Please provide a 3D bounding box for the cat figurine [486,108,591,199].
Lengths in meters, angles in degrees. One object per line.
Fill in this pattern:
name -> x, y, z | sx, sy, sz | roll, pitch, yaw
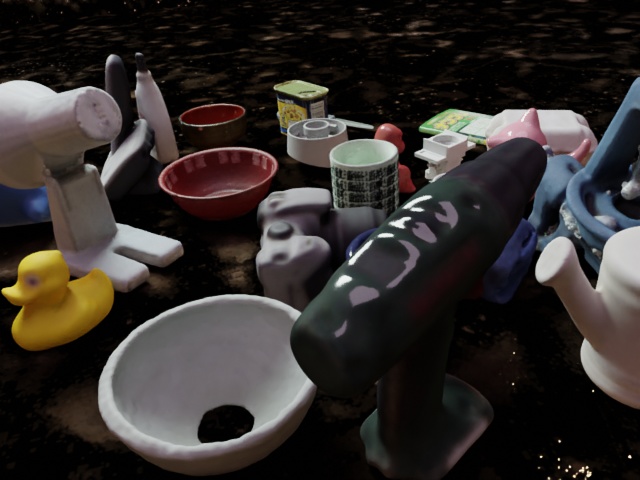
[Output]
cat figurine -> 0.276, -0.106, 0.726 | 0.127, 0.118, 0.067 | 6, 33, 16

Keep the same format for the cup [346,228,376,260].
cup -> 0.083, 0.043, 0.529 | 0.118, 0.095, 0.091 | -15, 33, -16

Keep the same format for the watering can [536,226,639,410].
watering can -> 0.259, 0.030, 0.432 | 0.173, 0.194, 0.100 | -12, 32, -11

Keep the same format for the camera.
camera -> 0.006, 0.002, 0.601 | 0.137, 0.101, 0.143 | -5, 31, 0

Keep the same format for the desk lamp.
desk lamp -> -0.276, -0.072, 0.650 | 0.202, 0.214, 0.118 | 13, 35, 26

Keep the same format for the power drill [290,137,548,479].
power drill -> 0.080, 0.056, 0.398 | 0.075, 0.209, 0.230 | 24, 41, 38

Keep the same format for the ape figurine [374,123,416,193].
ape figurine -> 0.095, -0.114, 0.789 | 0.076, 0.092, 0.078 | 2, 32, 11

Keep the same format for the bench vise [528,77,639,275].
bench vise -> 0.271, -0.061, 0.554 | 0.122, 0.220, 0.206 | -24, 36, -28

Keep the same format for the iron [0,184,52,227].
iron -> -0.412, -0.118, 0.813 | 0.118, 0.142, 0.258 | -7, 31, -3

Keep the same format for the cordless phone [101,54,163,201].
cordless phone -> -0.291, -0.162, 0.828 | 0.094, 0.185, 0.147 | -12, 32, -11

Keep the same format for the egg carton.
egg carton -> 0.316, -0.143, 0.829 | 0.150, 0.069, 0.107 | 2, 32, 11

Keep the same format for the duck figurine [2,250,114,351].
duck figurine -> -0.263, 0.049, 0.573 | 0.077, 0.086, 0.105 | 23, 41, 38

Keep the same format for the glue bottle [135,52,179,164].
glue bottle -> -0.271, -0.213, 0.920 | 0.037, 0.173, 0.077 | -24, 36, -28

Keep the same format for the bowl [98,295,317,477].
bowl -> -0.077, 0.119, 0.444 | 0.167, 0.075, 0.167 | -3, 31, 2

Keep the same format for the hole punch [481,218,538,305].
hole punch -> 0.170, -0.002, 0.595 | 0.100, 0.091, 0.109 | 15, 36, 29
